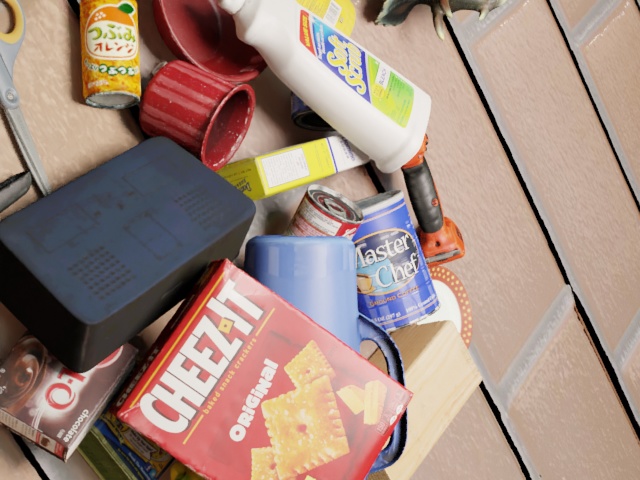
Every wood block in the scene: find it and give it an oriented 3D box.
[{"bbox_3d":[0.086,0.187,1.205,0.205,0.091,0.090,-43,110,-42],"label":"wood block"}]

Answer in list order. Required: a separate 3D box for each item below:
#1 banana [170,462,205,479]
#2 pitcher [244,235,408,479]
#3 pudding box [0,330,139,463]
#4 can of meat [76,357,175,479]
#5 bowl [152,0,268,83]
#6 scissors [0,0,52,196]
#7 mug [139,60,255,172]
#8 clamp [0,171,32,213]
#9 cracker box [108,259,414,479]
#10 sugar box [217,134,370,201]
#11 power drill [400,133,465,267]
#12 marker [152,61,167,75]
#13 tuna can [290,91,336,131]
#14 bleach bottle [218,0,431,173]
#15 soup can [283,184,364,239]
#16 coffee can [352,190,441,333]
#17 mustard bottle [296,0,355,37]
[{"bbox_3d":[-0.103,0.268,0.992,0.069,0.037,0.198,-82,156,-53],"label":"banana"},{"bbox_3d":[-0.009,0.117,1.042,0.148,0.145,0.243,1,90,-46],"label":"pitcher"},{"bbox_3d":[-0.221,0.119,0.908,0.090,0.039,0.113,28,55,4],"label":"pudding box"},{"bbox_3d":[-0.171,0.171,0.965,0.102,0.058,0.083,56,49,-19],"label":"can of meat"},{"bbox_3d":[-0.120,-0.236,1.116,0.161,0.055,0.162,13,71,-44],"label":"bowl"},{"bbox_3d":[-0.273,-0.144,0.963,0.096,0.016,0.201,-49,116,-41],"label":"scissors"},{"bbox_3d":[-0.123,-0.117,1.053,0.093,0.081,0.117,-53,162,-32],"label":"mug"},{"bbox_3d":[-0.318,0.000,0.866,0.164,0.036,0.210,22,66,-43],"label":"clamp"},{"bbox_3d":[-0.048,0.142,0.929,0.213,0.072,0.164,37,76,-11],"label":"cracker box"},{"bbox_3d":[-0.035,-0.076,1.139,0.175,0.094,0.048,-18,94,-47],"label":"sugar box"},{"bbox_3d":[0.121,-0.073,1.300,0.184,0.057,0.187,-76,147,-68],"label":"power drill"},{"bbox_3d":[-0.128,-0.135,1.109,0.121,0.020,0.020,49,50,-26],"label":"marker"},{"bbox_3d":[0.009,-0.151,1.208,0.085,0.086,0.034,11,74,-44],"label":"tuna can"},{"bbox_3d":[0.000,-0.179,1.115,0.250,0.068,0.102,34,49,-20],"label":"bleach bottle"},{"bbox_3d":[-0.007,0.001,1.131,0.068,0.102,0.068,27,21,-11],"label":"soup can"},{"bbox_3d":[0.067,0.025,1.214,0.102,0.103,0.140,-28,101,-46],"label":"coffee can"},{"bbox_3d":[-0.042,-0.289,1.208,0.191,0.058,0.096,41,57,-33],"label":"mustard bottle"}]
